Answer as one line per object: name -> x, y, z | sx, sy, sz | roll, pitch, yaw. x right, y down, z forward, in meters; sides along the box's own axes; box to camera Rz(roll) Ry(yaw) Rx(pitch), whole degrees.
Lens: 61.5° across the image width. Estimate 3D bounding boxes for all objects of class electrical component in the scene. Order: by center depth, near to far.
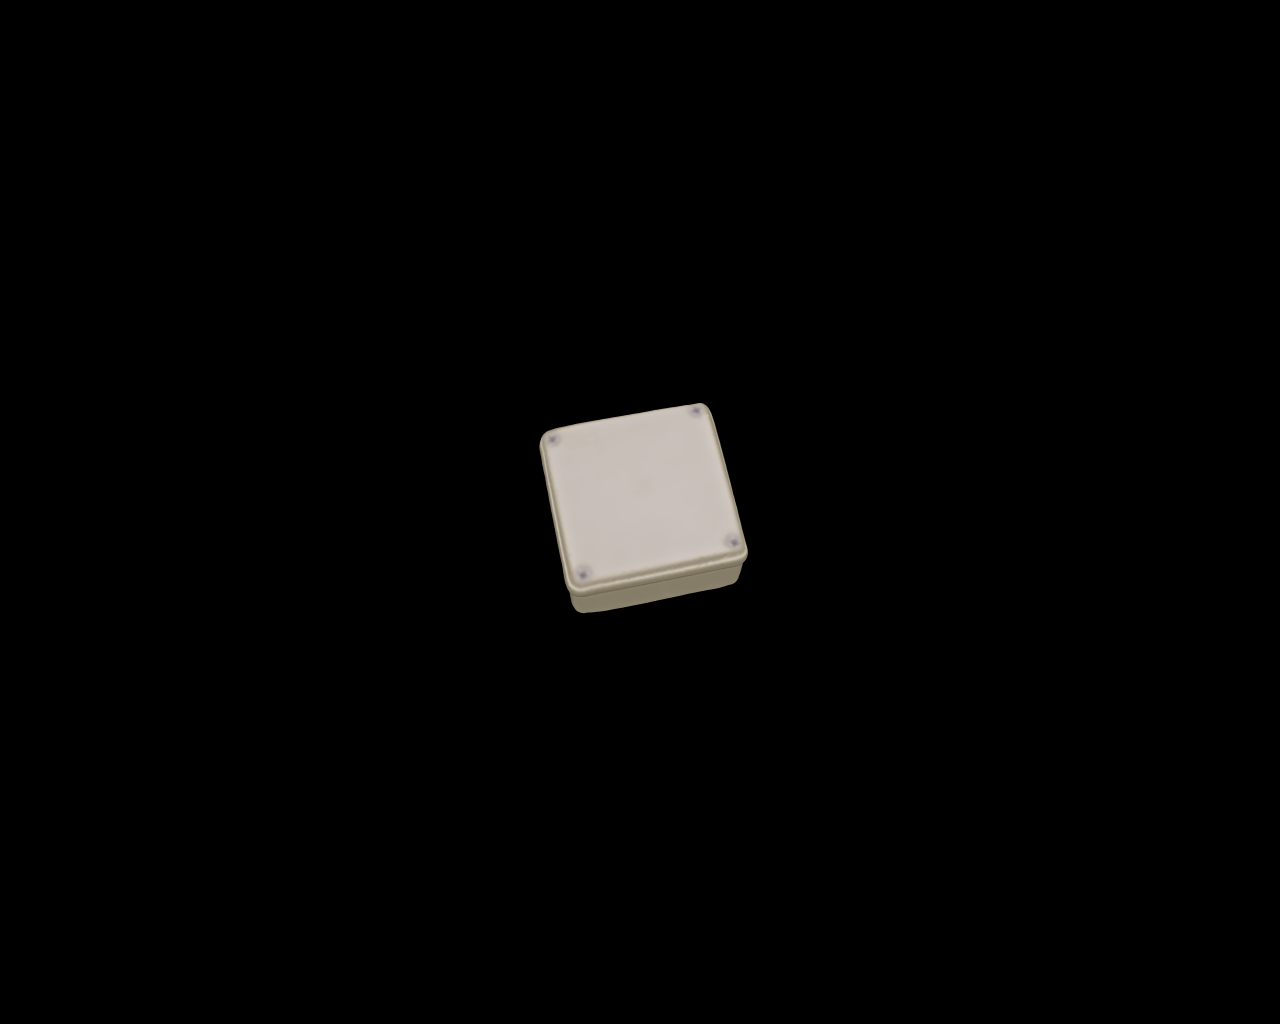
electrical component -> 0.001, -0.003, 0.650 | 0.109, 0.109, 0.056 | -11, -24, -5
